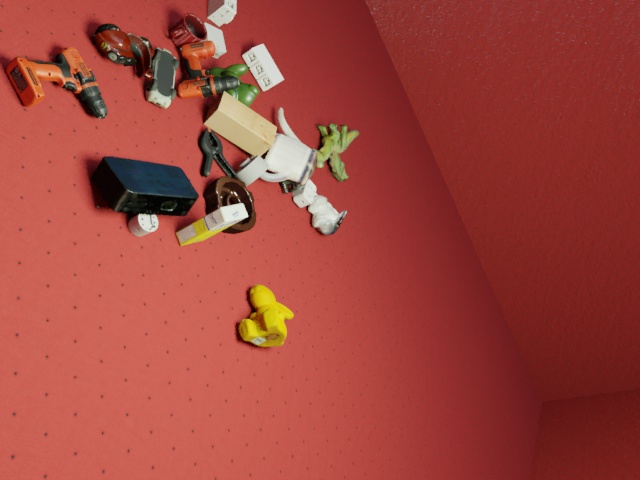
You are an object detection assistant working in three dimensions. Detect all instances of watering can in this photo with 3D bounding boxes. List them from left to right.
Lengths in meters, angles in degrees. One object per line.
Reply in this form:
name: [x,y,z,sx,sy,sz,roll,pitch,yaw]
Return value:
watering can: [-0.109,-0.319,1.787,0.224,0.102,0.356,25,51,-7]

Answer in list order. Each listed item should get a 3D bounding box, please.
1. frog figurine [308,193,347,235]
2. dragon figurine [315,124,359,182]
frog figurine: [0.006,-0.095,1.888,0.160,0.120,0.140,28,47,5]
dragon figurine: [0.075,-0.363,2.156,0.412,0.122,0.242,-6,94,-55]
